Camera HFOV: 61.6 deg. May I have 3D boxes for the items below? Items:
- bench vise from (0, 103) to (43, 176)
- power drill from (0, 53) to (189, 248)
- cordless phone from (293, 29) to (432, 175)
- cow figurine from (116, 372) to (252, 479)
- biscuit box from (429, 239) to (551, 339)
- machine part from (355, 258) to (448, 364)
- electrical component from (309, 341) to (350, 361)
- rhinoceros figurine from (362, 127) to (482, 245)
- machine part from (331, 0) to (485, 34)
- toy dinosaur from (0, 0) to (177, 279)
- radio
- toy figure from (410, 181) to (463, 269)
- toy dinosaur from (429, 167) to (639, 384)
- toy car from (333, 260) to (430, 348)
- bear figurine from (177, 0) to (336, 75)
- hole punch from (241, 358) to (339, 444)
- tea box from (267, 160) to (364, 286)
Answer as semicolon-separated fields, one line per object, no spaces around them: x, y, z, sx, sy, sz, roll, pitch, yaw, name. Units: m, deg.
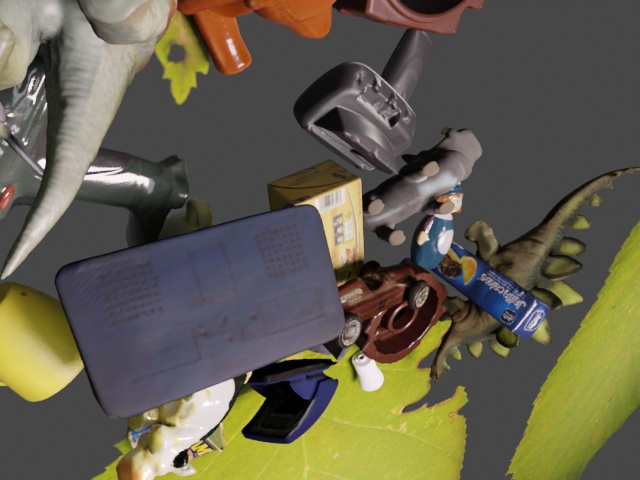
-0.300;-0.019;0.311;0.241;0.223;0.128;-19;163;-5;bench vise
-0.234;-0.036;0.465;0.207;0.086;0.232;21;103;-38;power drill
0.066;-0.181;0.619;0.146;0.089;0.184;28;87;-45;cordless phone
-0.141;0.186;0.555;0.098;0.068;0.167;17;107;-51;cow figurine
0.246;0.065;0.818;0.062;0.203;0.059;27;100;-44;biscuit box
0.123;0.115;0.859;0.179;0.056;0.179;-21;130;-28;machine part
0.011;0.114;0.722;0.047;0.119;0.074;23;99;-46;electrical component
0.132;-0.073;0.709;0.190;0.112;0.073;-37;107;3;rhinoceros figurine
0.097;-0.318;0.534;0.201;0.087;0.201;-5;118;-36;machine part
-0.132;-0.190;0.343;0.131;0.192;0.404;21;100;-4;toy dinosaur
-0.097;0.056;0.476;0.229;0.073;0.131;-17;89;-24;radio
0.180;-0.034;0.810;0.064;0.058;0.154;-47;154;-67;toy figure
0.324;0.058;0.884;0.105;0.199;0.471;18;107;-47;toy dinosaur
0.046;0.065;0.625;0.202;0.089;0.053;-15;121;-45;toy car
-0.034;-0.197;0.428;0.120;0.196;0.131;-46;137;-9;bear figurine
-0.045;0.205;0.705;0.116;0.142;0.092;-8;81;-41;hole punch
-0.001;-0.002;0.672;0.098;0.068;0.169;-23;131;-26;tea box
